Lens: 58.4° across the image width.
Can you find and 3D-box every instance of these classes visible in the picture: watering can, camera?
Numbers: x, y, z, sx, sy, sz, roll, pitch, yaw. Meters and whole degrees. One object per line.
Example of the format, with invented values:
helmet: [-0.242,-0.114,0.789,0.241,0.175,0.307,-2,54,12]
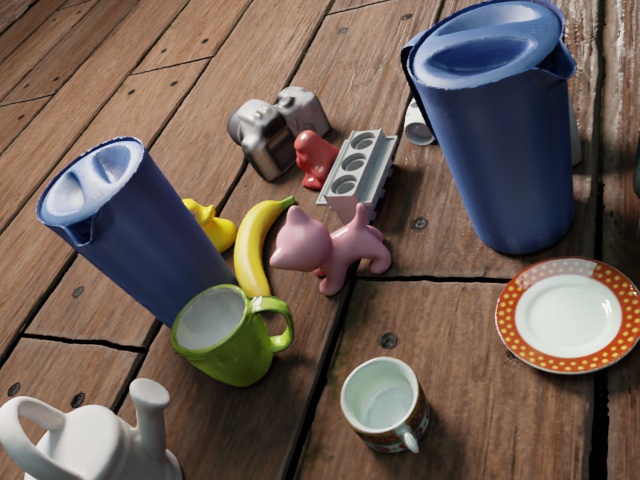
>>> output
watering can: [-0.218,0.202,0.541,0.100,0.195,0.173,16,59,39]
camera: [-0.082,-0.186,0.907,0.143,0.101,0.136,-44,43,-14]

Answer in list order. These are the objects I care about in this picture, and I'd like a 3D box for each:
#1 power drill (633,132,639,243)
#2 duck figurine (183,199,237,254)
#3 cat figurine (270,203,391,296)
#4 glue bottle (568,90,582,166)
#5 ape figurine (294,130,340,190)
power drill: [0.325,-0.093,0.504,0.075,0.209,0.230,7,54,35]
duck figurine: [-0.181,-0.020,0.815,0.104,0.086,0.077,-13,45,19]
cat figurine: [0.006,0.002,0.663,0.128,0.118,0.067,-28,42,4]
glue bottle: [0.252,-0.160,0.638,0.037,0.174,0.078,-25,42,7]
ape figurine: [-0.006,-0.115,0.801,0.076,0.092,0.077,-23,42,9]
